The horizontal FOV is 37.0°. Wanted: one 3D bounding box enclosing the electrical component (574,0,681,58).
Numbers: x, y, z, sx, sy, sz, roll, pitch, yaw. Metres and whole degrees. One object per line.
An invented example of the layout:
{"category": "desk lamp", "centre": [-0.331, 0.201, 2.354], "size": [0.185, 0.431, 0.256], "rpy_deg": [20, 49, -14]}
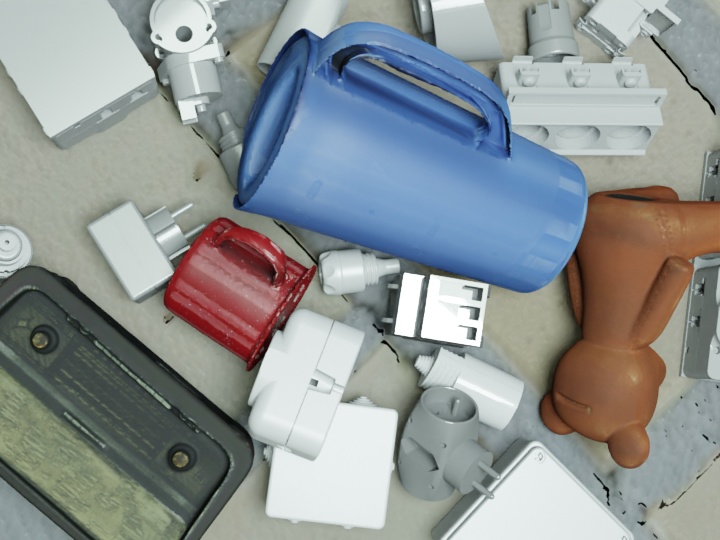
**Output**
{"category": "electrical component", "centre": [0.211, -0.209, 0.867], "size": [0.081, 0.042, 0.063], "rpy_deg": [38, 86, -1]}

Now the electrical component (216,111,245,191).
{"category": "electrical component", "centre": [-0.093, -0.093, 0.828], "size": [0.035, 0.035, 0.061], "rpy_deg": [-25, 87, -8]}

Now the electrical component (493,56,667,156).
{"category": "electrical component", "centre": [0.166, -0.128, 0.843], "size": [0.121, 0.078, 0.063], "rpy_deg": [0, 64, -6]}

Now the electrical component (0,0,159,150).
{"category": "electrical component", "centre": [-0.228, -0.178, 0.806], "size": [0.089, 0.062, 0.150], "rpy_deg": [-32, 89, -8]}

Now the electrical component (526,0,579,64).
{"category": "electrical component", "centre": [0.153, -0.188, 0.860], "size": [0.040, 0.040, 0.046], "rpy_deg": [-4, 80, -7]}

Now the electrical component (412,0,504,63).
{"category": "electrical component", "centre": [0.075, -0.206, 0.826], "size": [0.064, 0.099, 0.099], "rpy_deg": [-12, 87, -1]}

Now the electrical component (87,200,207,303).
{"category": "electrical component", "centre": [-0.153, -0.023, 0.809], "size": [0.077, 0.047, 0.065], "rpy_deg": [-32, 89, -8]}

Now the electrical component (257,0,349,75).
{"category": "electrical component", "centre": [-0.028, -0.176, 0.836], "size": [0.079, 0.044, 0.077], "rpy_deg": [26, 83, -4]}

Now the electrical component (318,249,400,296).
{"category": "electrical component", "centre": [0.000, 0.000, 0.831], "size": [0.061, 0.035, 0.035], "rpy_deg": [-7, 86, -9]}

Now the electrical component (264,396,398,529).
{"category": "electrical component", "centre": [-0.023, 0.143, 0.809], "size": [0.100, 0.048, 0.099], "rpy_deg": [8, 85, -6]}

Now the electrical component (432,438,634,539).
{"category": "electrical component", "centre": [0.130, 0.203, 0.817], "size": [0.109, 0.056, 0.108], "rpy_deg": [45, 82, -1]}

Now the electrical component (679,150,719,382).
{"category": "electrical component", "centre": [0.326, 0.000, 0.853], "size": [0.105, 0.060, 0.186], "rpy_deg": [9, 85, -5]}

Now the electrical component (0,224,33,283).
{"category": "electrical component", "centre": [-0.260, -0.014, 0.785], "size": [0.040, 0.078, 0.040], "rpy_deg": [3, 81, -21]}

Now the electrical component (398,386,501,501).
{"category": "electrical component", "centre": [0.071, 0.138, 0.794], "size": [0.079, 0.077, 0.043], "rpy_deg": [34, 37, 32]}

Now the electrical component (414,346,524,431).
{"category": "electrical component", "centre": [0.080, 0.087, 0.828], "size": [0.081, 0.043, 0.043], "rpy_deg": [26, 83, -3]}

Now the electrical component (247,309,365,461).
{"category": "electrical component", "centre": [-0.042, 0.079, 0.761], "size": [0.059, 0.053, 0.095], "rpy_deg": [22, 72, -1]}
